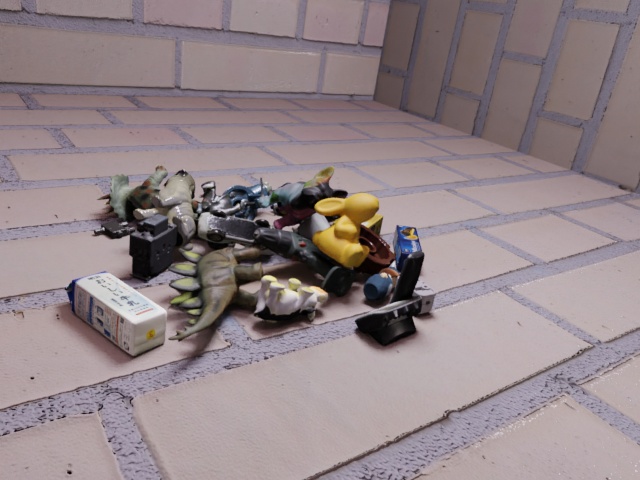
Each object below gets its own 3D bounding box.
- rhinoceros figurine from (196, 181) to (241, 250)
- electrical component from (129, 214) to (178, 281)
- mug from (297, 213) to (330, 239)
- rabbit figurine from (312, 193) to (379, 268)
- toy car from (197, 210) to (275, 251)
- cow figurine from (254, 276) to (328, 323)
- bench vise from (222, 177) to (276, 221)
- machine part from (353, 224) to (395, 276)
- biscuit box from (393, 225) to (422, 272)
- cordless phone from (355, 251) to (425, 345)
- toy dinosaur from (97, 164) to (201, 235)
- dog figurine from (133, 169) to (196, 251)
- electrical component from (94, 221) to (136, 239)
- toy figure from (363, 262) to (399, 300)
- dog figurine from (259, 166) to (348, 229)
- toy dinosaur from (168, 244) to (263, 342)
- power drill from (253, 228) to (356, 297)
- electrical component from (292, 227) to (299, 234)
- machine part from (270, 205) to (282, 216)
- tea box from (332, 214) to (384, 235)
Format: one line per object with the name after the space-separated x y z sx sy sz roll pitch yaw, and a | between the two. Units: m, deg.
-0.268 -0.062 1.401 0.112 0.073 0.190 -4 71 -25 | rhinoceros figurine
-0.380 0.011 1.226 0.058 0.134 0.115 16 26 10 | electrical component
-0.003 -0.004 1.450 0.081 0.109 0.107 -29 76 -20 | mug
0.068 -0.038 1.265 0.162 0.173 0.122 38 14 25 | rabbit figurine
-0.204 -0.022 1.339 0.202 0.056 0.073 12 59 -22 | toy car
-0.058 0.135 1.134 0.167 0.098 0.068 14 10 -40 | cow figurine
-0.197 -0.108 1.533 0.223 0.128 0.241 -19 11 -34 | bench vise
0.111 0.023 1.397 0.179 0.056 0.179 28 26 -15 | machine part
0.244 0.023 1.500 0.063 0.059 0.203 9 24 0 | biscuit box
0.159 0.114 1.121 0.146 0.184 0.089 -12 36 -39 | cordless phone
-0.423 -0.080 1.453 0.405 0.131 0.192 27 46 21 | toy dinosaur
-0.345 -0.076 1.353 0.121 0.172 0.190 -18 20 29 | dog figurine
-0.533 -0.025 1.391 0.063 0.021 0.094 27 29 35 | electrical component
0.155 0.102 1.294 0.058 0.064 0.154 59 34 5 | toy figure
-0.031 -0.114 1.382 0.219 0.108 0.191 -23 9 25 | dog figurine
-0.220 0.094 1.144 0.199 0.105 0.472 -2 16 -6 | toy dinosaur
-0.028 0.049 1.274 0.208 0.086 0.232 30 8 38 | power drill
-0.036 -0.031 1.552 0.078 0.045 0.102 38 28 -4 | electrical component
-0.083 -0.086 1.662 0.139 0.039 0.084 27 24 38 | machine part
0.109 -0.033 1.571 0.098 0.068 0.169 20 25 23 | tea box
